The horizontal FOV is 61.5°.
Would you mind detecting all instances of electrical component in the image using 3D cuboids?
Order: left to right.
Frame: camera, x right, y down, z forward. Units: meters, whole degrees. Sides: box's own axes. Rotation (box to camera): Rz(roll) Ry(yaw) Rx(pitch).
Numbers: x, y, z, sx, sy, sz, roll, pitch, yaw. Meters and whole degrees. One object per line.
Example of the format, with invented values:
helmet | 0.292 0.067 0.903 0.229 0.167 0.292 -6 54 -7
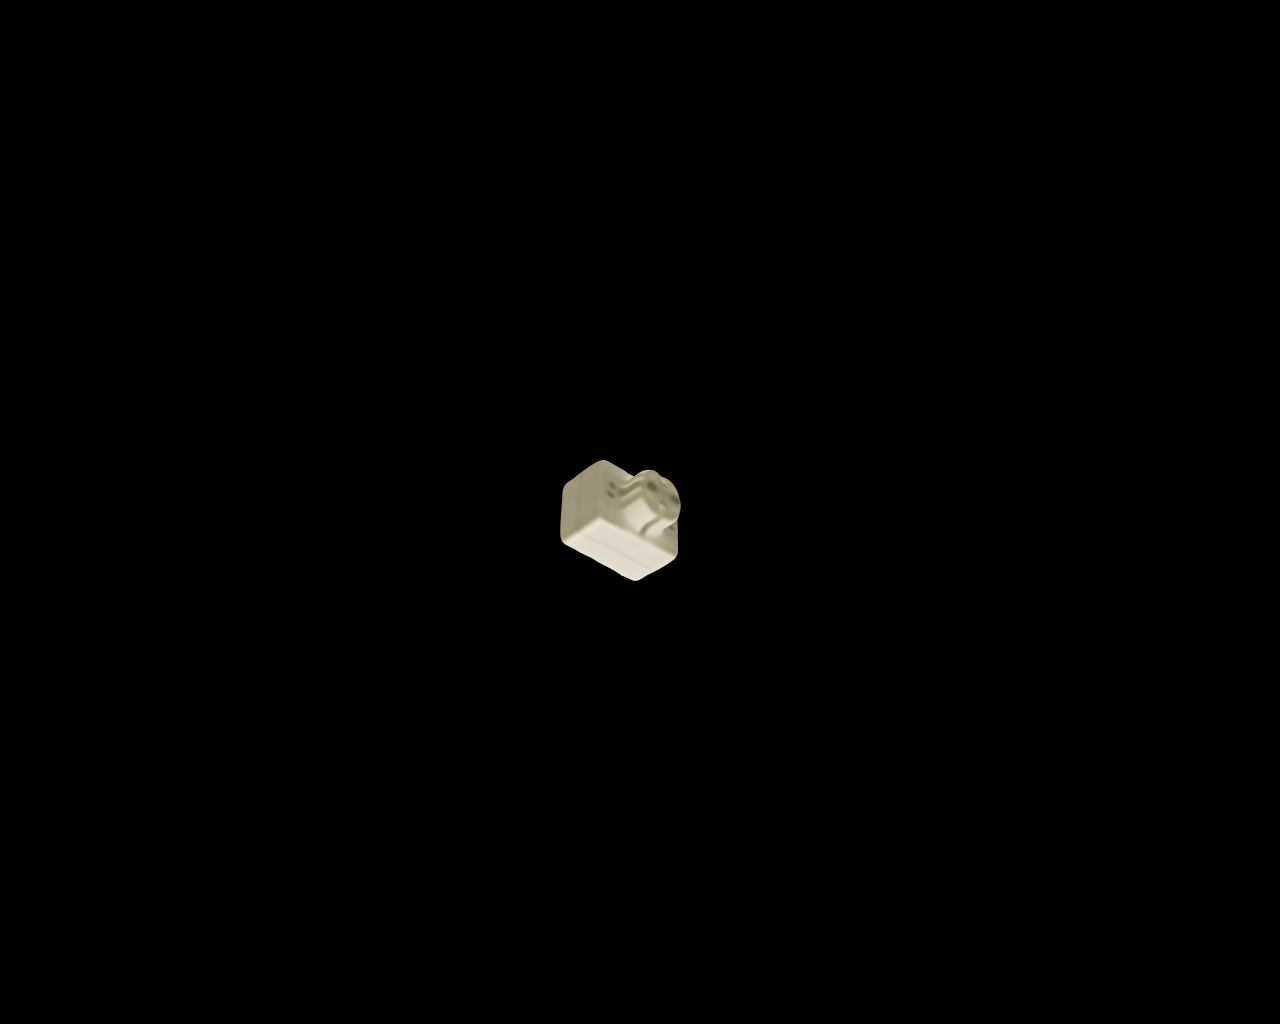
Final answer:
electrical component | 0.001 -0.003 0.650 0.065 0.047 0.076 29 -46 -33
